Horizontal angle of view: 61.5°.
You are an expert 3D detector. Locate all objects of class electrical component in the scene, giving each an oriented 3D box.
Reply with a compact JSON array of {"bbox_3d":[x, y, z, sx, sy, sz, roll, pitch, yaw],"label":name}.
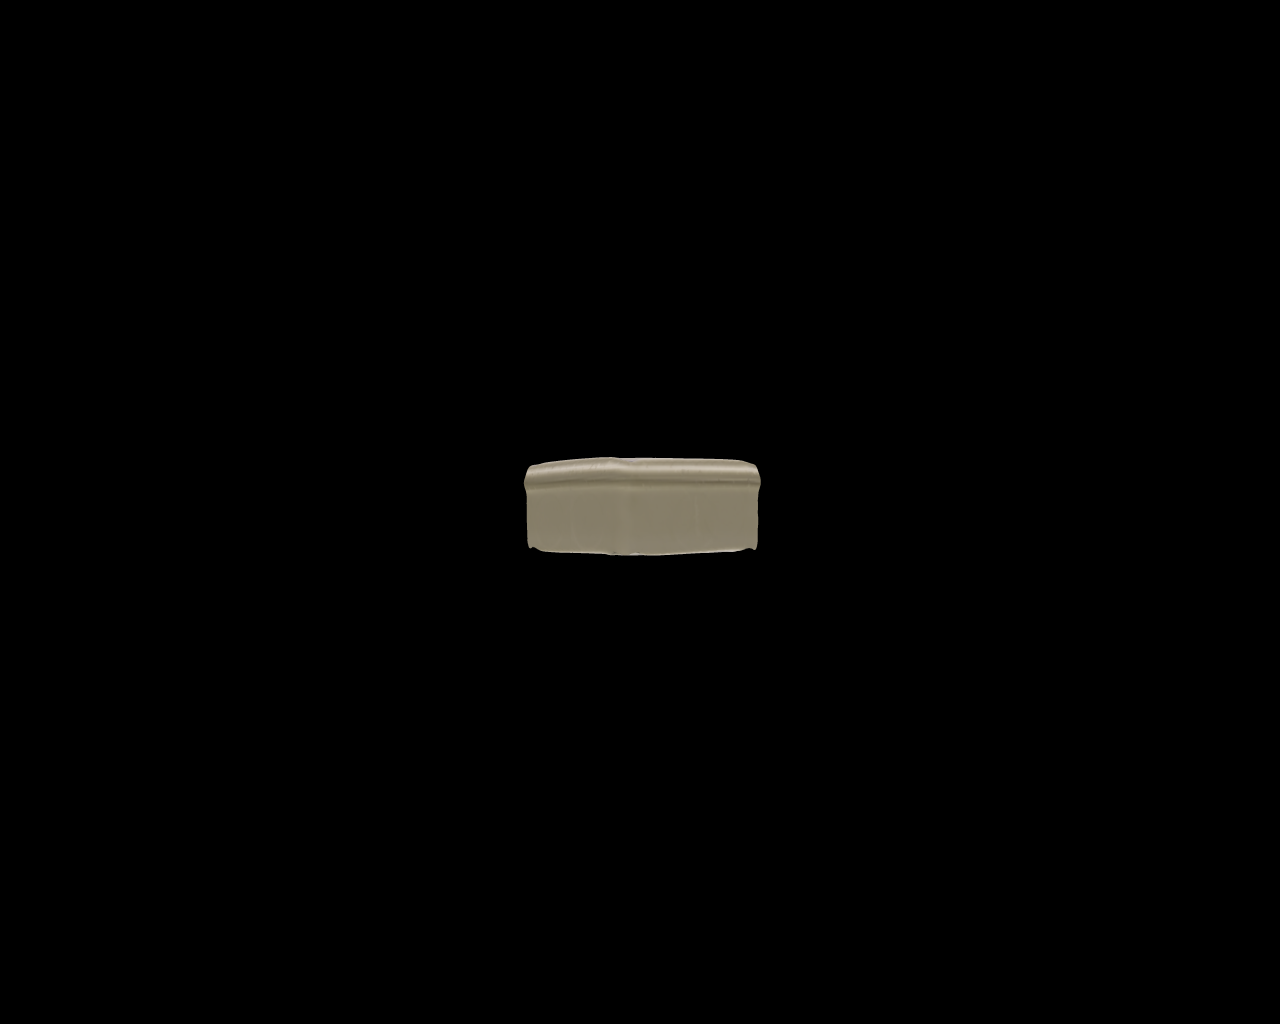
[{"bbox_3d":[0.001,-0.003,0.650,0.109,0.056,0.108,0,0,-37],"label":"electrical component"}]
